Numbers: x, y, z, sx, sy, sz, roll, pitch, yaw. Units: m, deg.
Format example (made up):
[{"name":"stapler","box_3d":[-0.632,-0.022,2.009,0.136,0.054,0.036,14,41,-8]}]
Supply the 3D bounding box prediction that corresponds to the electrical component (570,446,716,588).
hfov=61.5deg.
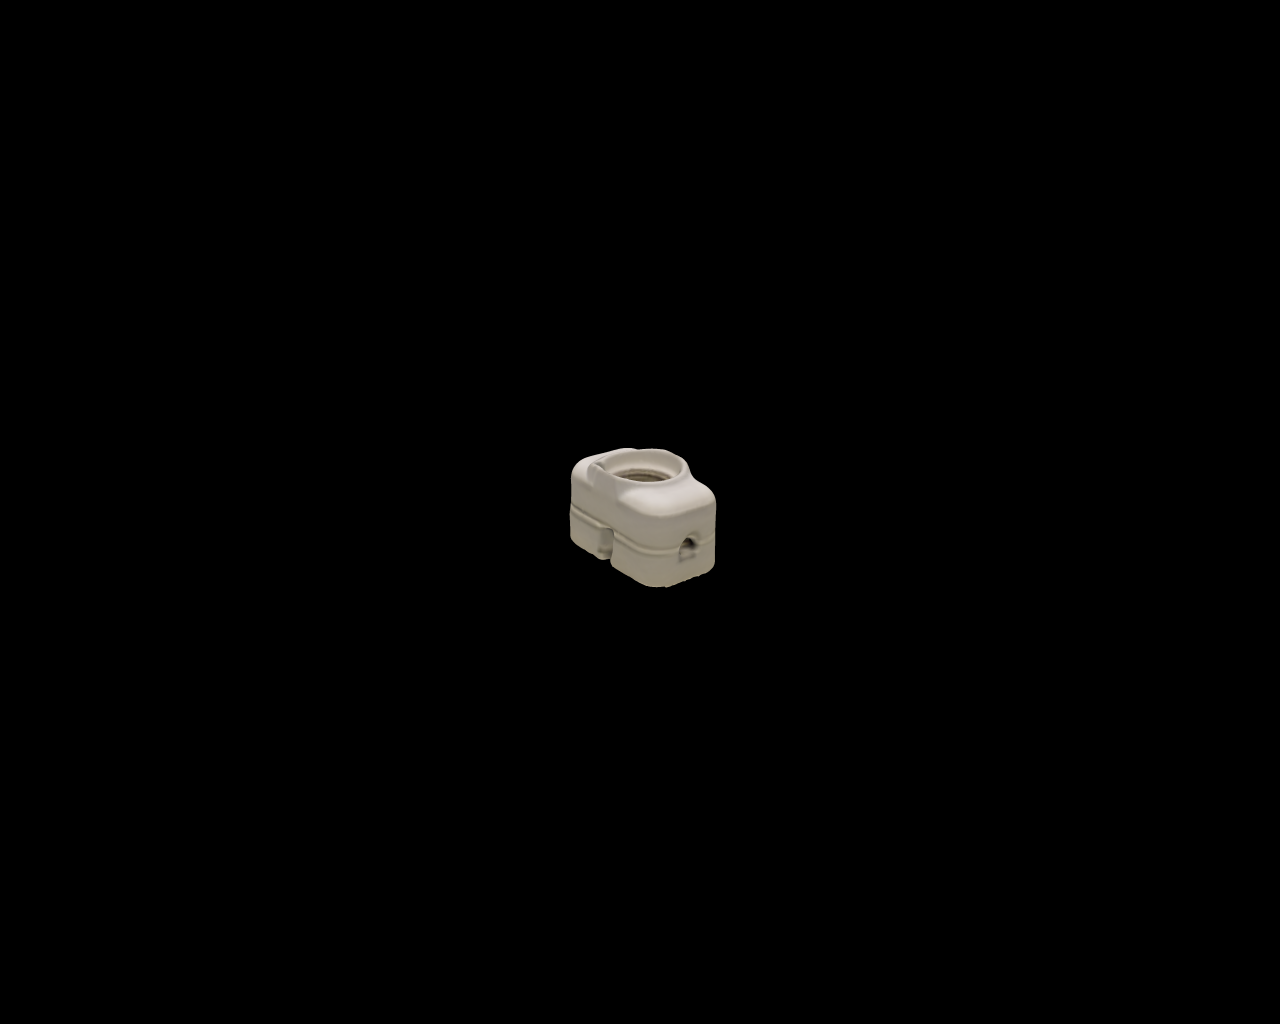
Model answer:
[{"name":"electrical component","box_3d":[0.001,-0.003,0.650,0.054,0.059,0.095,-17,29,-32]}]
